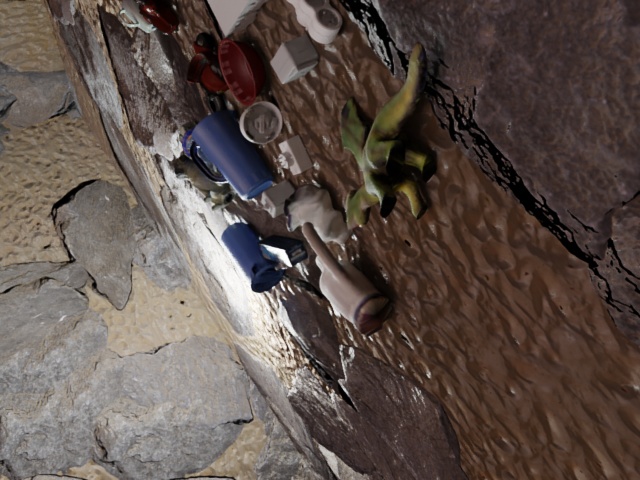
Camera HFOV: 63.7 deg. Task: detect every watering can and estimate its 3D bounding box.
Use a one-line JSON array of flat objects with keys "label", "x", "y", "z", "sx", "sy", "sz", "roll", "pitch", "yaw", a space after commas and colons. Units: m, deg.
[{"label": "watering can", "x": 0.059, "y": 0.103, "z": 1.214, "sx": 0.228, "sy": 0.104, "sz": 0.341, "roll": 44, "pitch": 170, "yaw": 32}]

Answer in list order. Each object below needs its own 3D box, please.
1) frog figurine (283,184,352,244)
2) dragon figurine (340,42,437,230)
[{"label": "frog figurine", "x": 0.004, "y": -0.062, "z": 1.229, "sx": 0.160, "sy": 0.125, "sz": 0.134, "roll": 13, "pitch": 128, "yaw": 10}, {"label": "dragon figurine", "x": 0.094, "y": -0.175, "z": 0.922, "sx": 0.247, "sy": 0.123, "sz": 0.401, "roll": 46, "pitch": 143, "yaw": 44}]
